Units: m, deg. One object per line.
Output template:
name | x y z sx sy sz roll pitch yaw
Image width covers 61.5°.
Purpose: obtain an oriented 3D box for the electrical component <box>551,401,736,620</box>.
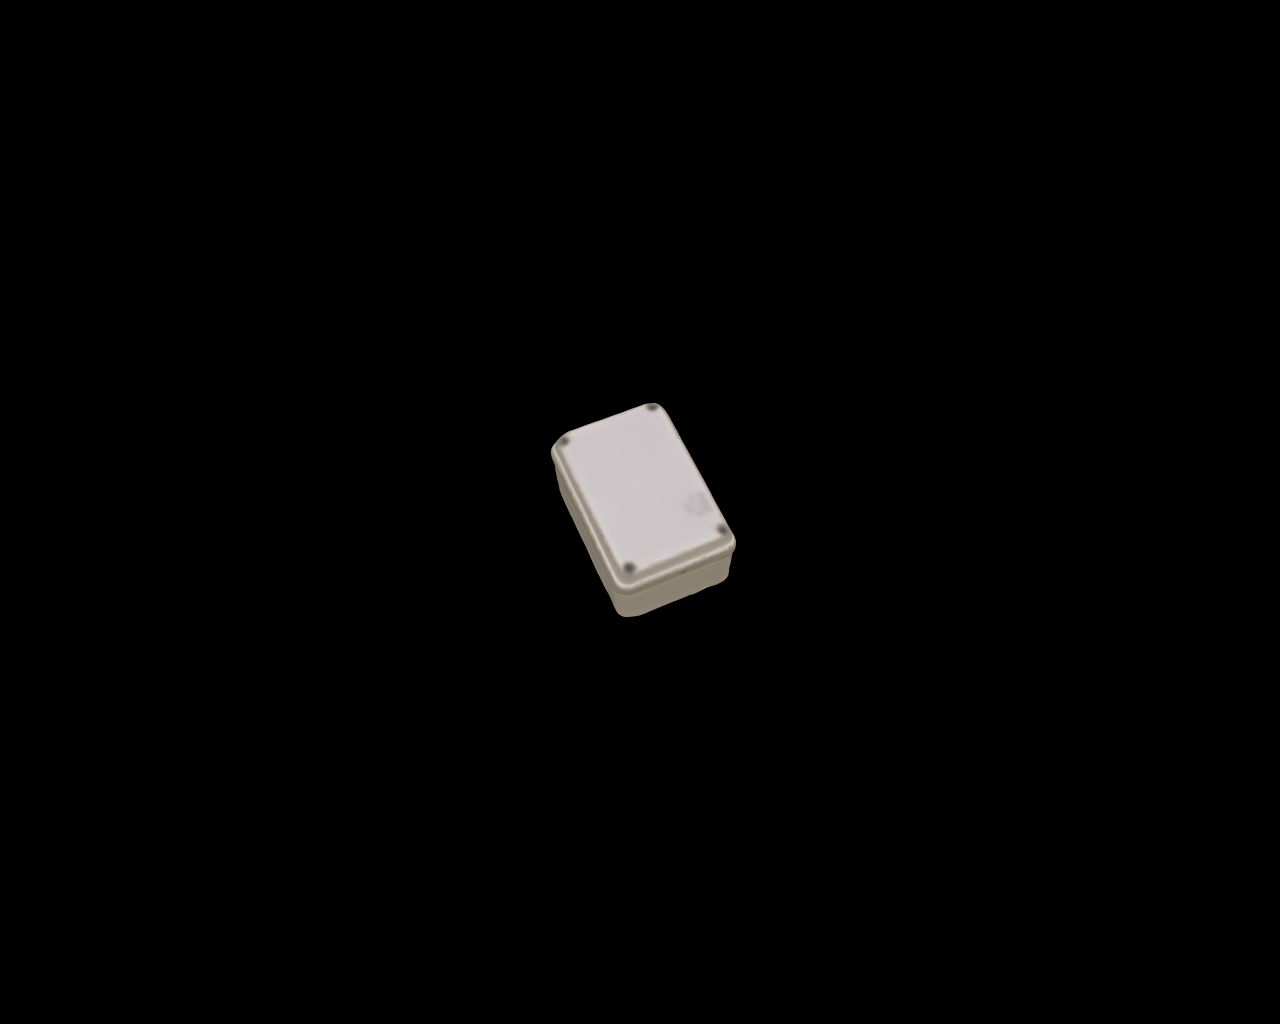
electrical component | 0.001 -0.003 0.650 0.078 0.113 0.057 -21 -28 -12
